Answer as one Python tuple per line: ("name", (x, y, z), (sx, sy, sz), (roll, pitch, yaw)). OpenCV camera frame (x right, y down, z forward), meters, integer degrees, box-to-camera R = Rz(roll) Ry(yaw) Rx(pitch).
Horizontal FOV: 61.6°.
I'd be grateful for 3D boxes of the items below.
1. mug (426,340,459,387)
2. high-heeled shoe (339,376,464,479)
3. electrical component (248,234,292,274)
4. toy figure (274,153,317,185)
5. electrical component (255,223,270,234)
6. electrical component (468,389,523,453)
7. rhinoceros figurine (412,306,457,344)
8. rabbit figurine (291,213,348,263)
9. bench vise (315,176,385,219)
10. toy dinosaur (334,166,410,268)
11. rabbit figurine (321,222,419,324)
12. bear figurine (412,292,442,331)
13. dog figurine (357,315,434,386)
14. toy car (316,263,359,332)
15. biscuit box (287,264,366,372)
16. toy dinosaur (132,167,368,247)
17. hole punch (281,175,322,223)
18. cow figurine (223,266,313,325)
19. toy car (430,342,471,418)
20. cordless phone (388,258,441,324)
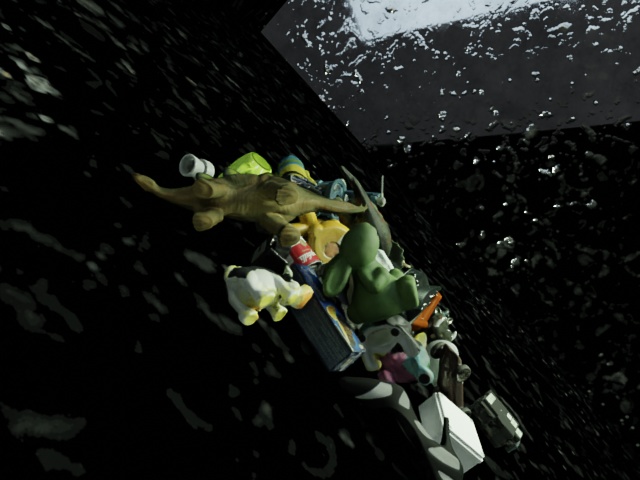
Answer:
("mug", (0.292, 0.306, 1.252), (0.109, 0.081, 0.107), (46, 27, -19))
("high-heeled shoe", (0.127, 0.325, 0.878), (0.249, 0.086, 0.145), (24, 53, -11))
("electrical component", (-0.091, 0.026, 0.983), (0.047, 0.075, 0.119), (42, 22, -17))
("toy figure", (-0.076, -0.170, 1.449), (0.089, 0.082, 0.180), (20, 33, -31))
("electrical component", (-0.122, -0.049, 1.140), (0.102, 0.045, 0.078), (-1, 77, -63))
("electrical component", (0.422, 0.435, 1.282), (0.134, 0.058, 0.115), (53, 21, 22))
("rhinoceros figurine", (0.290, 0.217, 1.377), (0.073, 0.112, 0.190), (45, 9, -11))
("rabbit figurine", (-0.003, -0.004, 1.242), (0.162, 0.122, 0.173), (30, 7, -17))
("bench vise", (0.072, -0.115, 1.482), (0.223, 0.241, 0.128), (-23, 114, -61))
("toy dinosaur", (0.125, -0.008, 1.317), (0.192, 0.131, 0.404), (42, -9, 26))
("rabbit figurine", (0.079, 0.056, 0.980), (0.121, 0.159, 0.170), (-92, 161, -80))
("bear figurine", (0.190, 0.153, 1.278), (0.120, 0.132, 0.195), (21, -4, 36))
("dog figurine", (0.159, 0.214, 1.078), (0.191, 0.108, 0.219), (60, 14, 1))
("toy car", (0.028, 0.118, 1.088), (0.073, 0.056, 0.202), (44, 17, -29))
("biscuit box", (-0.003, 0.135, 0.962), (0.203, 0.063, 0.059), (55, 18, 26))
("toy dinosaur", (-0.097, -0.073, 0.979), (0.471, 0.105, 0.199), (10, 18, -23))
("hole punch", (-0.072, -0.102, 1.262), (0.092, 0.115, 0.142), (47, 15, 31))
("cow figurine", (-0.085, 0.080, 0.885), (0.098, 0.068, 0.167), (46, 21, 24))
("toy car", (0.264, 0.294, 1.100), (0.089, 0.053, 0.201), (52, -20, 49))
("cordless phone", (0.159, 0.097, 1.188), (0.184, 0.088, 0.146), (41, 42, 13))
